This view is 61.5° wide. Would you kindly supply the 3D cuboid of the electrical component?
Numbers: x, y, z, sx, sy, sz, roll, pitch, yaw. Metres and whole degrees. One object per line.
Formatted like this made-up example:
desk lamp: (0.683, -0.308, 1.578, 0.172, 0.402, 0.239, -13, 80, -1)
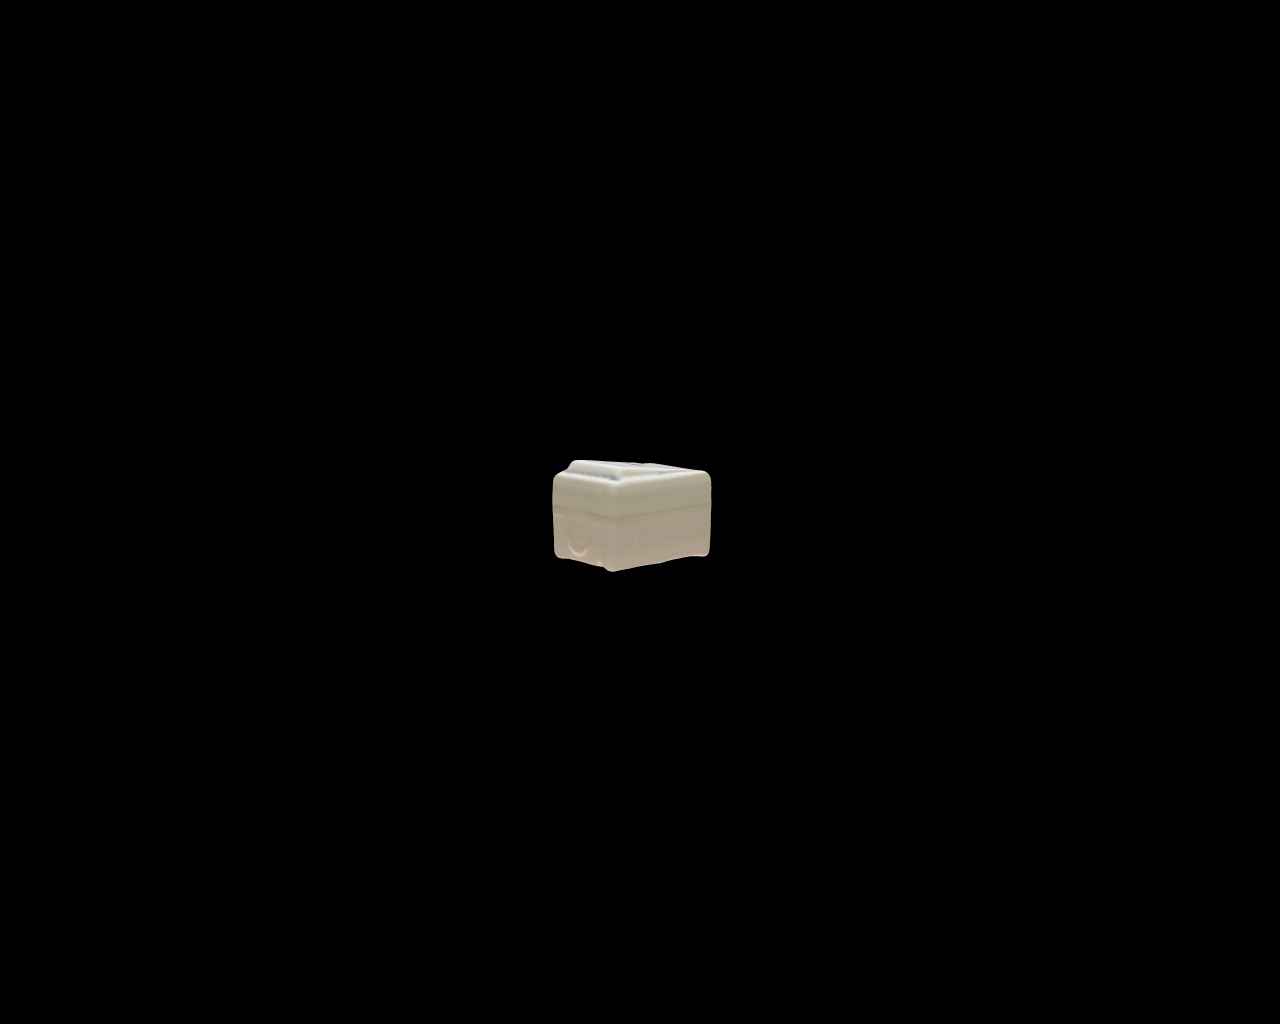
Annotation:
electrical component: (0.001, -0.003, 0.650, 0.096, 0.061, 0.062, -8, 13, -39)
